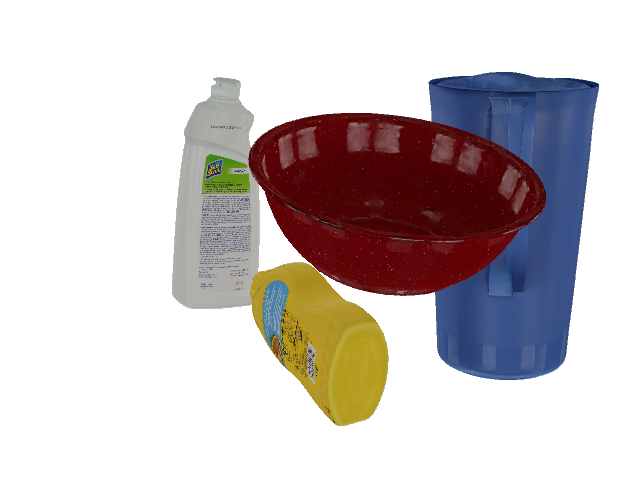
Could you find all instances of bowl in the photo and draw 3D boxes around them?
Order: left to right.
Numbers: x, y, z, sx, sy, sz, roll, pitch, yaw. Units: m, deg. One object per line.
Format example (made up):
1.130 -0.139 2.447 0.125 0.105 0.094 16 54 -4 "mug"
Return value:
0.039 -0.016 0.588 0.162 0.055 0.162 6 27 -3 "bowl"

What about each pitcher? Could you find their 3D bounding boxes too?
0.150 -0.012 0.865 0.149 0.243 0.145 -9 16 -34 "pitcher"

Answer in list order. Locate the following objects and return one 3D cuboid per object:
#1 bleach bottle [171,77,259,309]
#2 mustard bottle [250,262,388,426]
-0.107 -0.052 1.178 0.102 0.251 0.068 -3 19 -31 "bleach bottle"
-0.013 0.073 0.925 0.058 0.096 0.192 -12 28 -25 "mustard bottle"
